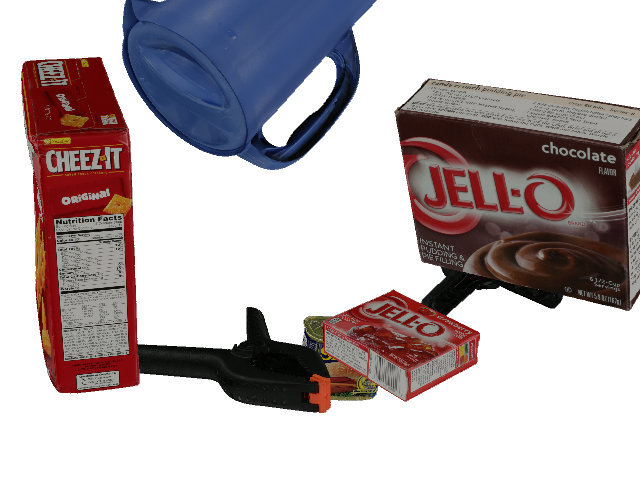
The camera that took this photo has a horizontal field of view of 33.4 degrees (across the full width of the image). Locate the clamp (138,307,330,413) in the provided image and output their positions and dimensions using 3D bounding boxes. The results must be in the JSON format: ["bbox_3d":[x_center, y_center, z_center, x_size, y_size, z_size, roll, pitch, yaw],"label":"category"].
[{"bbox_3d":[-0.059,0.106,0.959,0.210,0.036,0.164,12,21,40],"label":"clamp"}]

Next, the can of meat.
[{"bbox_3d":[0.025,0.140,1.261,0.102,0.084,0.057,4,24,-14],"label":"can of meat"}]

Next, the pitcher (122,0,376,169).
[{"bbox_3d":[-0.035,-0.185,0.905,0.145,0.149,0.242,25,58,31],"label":"pitcher"}]

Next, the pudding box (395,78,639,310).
[{"bbox_3d":[0.095,-0.023,0.495,0.114,0.090,0.039,12,44,31],"label":"pudding box"}]

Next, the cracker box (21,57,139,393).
[{"bbox_3d":[-0.188,-0.015,0.826,0.072,0.214,0.164,-6,28,-16],"label":"cracker box"}]

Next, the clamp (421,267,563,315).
[{"bbox_3d":[0.160,0.027,0.971,0.120,0.039,0.171,1,25,13],"label":"clamp"}]

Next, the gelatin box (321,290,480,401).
[{"bbox_3d":[0.056,0.072,0.759,0.073,0.030,0.089,-21,32,-35],"label":"gelatin box"}]
